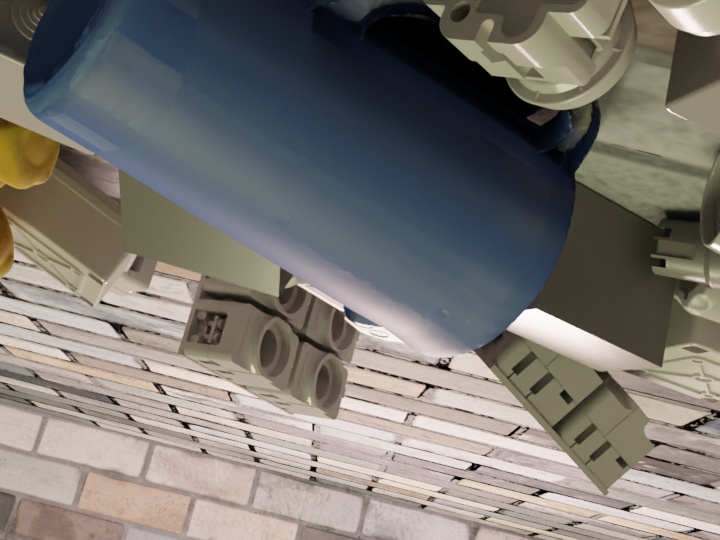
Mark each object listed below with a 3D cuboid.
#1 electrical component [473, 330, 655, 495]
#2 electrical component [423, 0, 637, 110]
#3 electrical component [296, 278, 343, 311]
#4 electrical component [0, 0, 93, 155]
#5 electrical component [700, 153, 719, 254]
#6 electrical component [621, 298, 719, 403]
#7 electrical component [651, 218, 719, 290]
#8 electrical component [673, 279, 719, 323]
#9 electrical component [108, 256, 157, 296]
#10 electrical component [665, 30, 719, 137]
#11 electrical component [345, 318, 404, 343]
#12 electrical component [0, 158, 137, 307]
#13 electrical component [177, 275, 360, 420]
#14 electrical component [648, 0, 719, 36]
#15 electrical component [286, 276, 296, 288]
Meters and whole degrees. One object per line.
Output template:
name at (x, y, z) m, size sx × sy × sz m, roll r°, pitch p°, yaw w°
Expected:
electrical component at (0.132, 0.068, 0.770) m, size 0.186 × 0.060 × 0.105 m, roll 46°, pitch -177°, yaw -39°
electrical component at (0.072, -0.098, 0.418) m, size 0.078 × 0.058 × 0.057 m, roll 17°, pitch 171°, yaw 44°
electrical component at (0.000, 0.000, 0.783) m, size 0.096 × 0.061 × 0.062 m, roll 0°, pitch 158°, yaw 39°
electrical component at (-0.168, -0.111, 0.589) m, size 0.100 × 0.048 × 0.100 m, roll 23°, pitch 161°, yaw -26°
electrical component at (0.203, -0.031, 0.528) m, size 0.057 × 0.058 × 0.078 m, roll 11°, pitch 163°, yaw 2°
electrical component at (0.244, 0.050, 0.751) m, size 0.109 × 0.056 × 0.109 m, roll 20°, pitch 162°, yaw -18°
electrical component at (0.198, -0.011, 0.628) m, size 0.046 × 0.040 × 0.040 m, roll 10°, pitch 163°, yaw 32°
electrical component at (0.231, 0.013, 0.668) m, size 0.062 × 0.043 × 0.043 m, roll 18°, pitch 163°, yaw -17°
electrical component at (-0.221, -0.011, 0.945) m, size 0.089 × 0.050 × 0.056 m, roll -1°, pitch 157°, yaw 42°
electrical component at (0.178, -0.078, 0.412) m, size 0.100 × 0.048 × 0.100 m, roll 21°, pitch 162°, yaw -21°
electrical component at (0.029, 0.024, 0.852) m, size 0.080 × 0.051 × 0.080 m, roll 13°, pitch 163°, yaw 4°
electrical component at (-0.226, -0.031, 0.822) m, size 0.109 × 0.056 × 0.109 m, roll 38°, pitch 159°, yaw -7°
electrical component at (-0.067, 0.055, 0.936) m, size 0.060 × 0.105 × 0.186 m, roll 5°, pitch 161°, yaw 29°
electrical component at (0.112, -0.112, 0.367) m, size 0.045 × 0.045 × 0.055 m, roll -3°, pitch 156°, yaw 45°
electrical component at (-0.056, -0.012, 0.825) m, size 0.040 × 0.040 × 0.078 m, roll 17°, pitch 162°, yaw -8°
